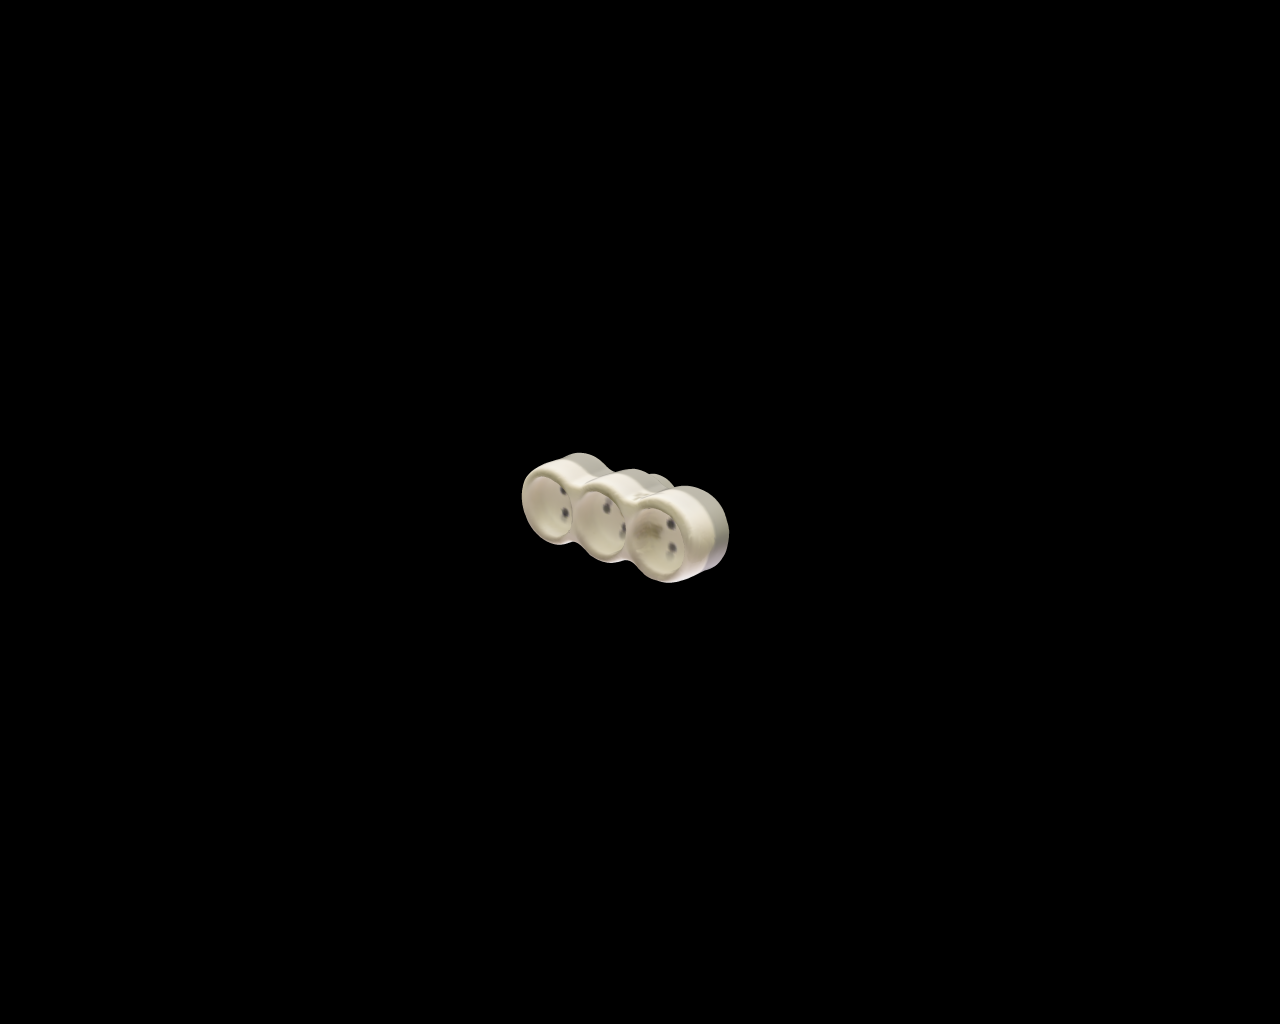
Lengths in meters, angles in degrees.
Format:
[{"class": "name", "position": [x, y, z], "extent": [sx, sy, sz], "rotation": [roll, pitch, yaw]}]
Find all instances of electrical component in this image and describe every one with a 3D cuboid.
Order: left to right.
[{"class": "electrical component", "position": [0.001, -0.003, 0.650], "extent": [0.138, 0.052, 0.074], "rotation": [17, 27, 38]}]
